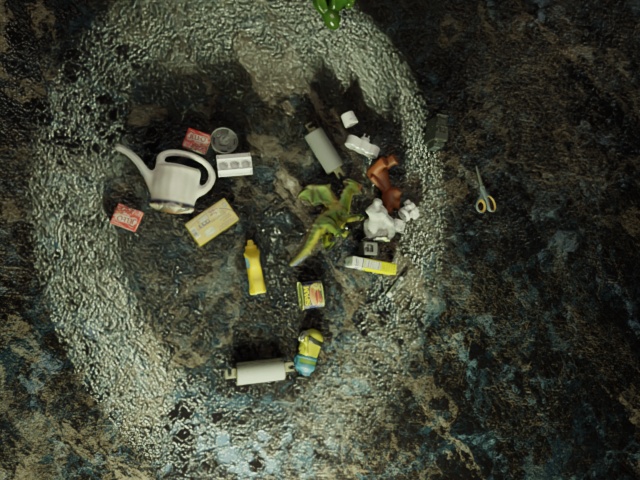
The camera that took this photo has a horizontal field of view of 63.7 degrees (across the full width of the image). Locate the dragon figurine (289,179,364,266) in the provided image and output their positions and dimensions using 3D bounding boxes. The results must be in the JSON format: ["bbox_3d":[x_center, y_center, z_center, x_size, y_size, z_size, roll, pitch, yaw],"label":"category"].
[{"bbox_3d":[0.006,-0.097,1.931,0.413,0.120,0.245,-30,74,-17],"label":"dragon figurine"}]

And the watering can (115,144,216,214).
[{"bbox_3d":[-0.544,-0.210,1.792,0.347,0.103,0.226,9,83,-12],"label":"watering can"}]

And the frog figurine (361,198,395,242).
[{"bbox_3d":[0.221,-0.074,1.944,0.122,0.136,0.161,7,79,-28],"label":"frog figurine"}]
